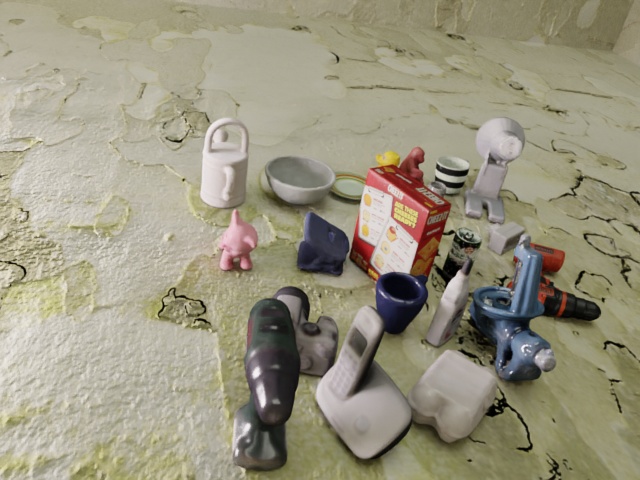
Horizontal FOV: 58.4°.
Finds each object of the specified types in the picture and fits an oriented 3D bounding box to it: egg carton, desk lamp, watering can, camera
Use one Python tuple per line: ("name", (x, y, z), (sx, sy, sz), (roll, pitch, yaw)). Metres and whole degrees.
("egg carton", (0.204, 0.237, 0.877), (0.107, 0.069, 0.151), (29, 38, 24))
("desk lamp", (0.442, -0.184, 1.429), (0.118, 0.213, 0.203), (13, 34, 3))
("watering can", (-0.210, -0.180, 1.253), (0.101, 0.194, 0.172), (-18, 43, -36))
("camera", (-0.038, 0.134, 0.929), (0.143, 0.101, 0.137), (11, 34, 0))

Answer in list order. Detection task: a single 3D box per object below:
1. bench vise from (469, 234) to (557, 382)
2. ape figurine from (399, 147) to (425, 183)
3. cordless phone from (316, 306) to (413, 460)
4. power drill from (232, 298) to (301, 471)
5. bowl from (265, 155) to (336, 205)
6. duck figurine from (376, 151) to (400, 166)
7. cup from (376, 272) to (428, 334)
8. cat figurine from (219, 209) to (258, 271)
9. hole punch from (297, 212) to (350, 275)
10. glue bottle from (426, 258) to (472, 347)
("bench vise", (0.347, 0.114, 0.962), (0.122, 0.220, 0.206), (-12, 40, -30))
("ape figurine", (0.250, -0.201, 1.507), (0.076, 0.092, 0.078), (18, 35, 10))
("cordless phone", (0.071, 0.196, 0.795), (0.094, 0.185, 0.147), (-15, 42, -33))
("power drill", (-0.067, 0.195, 0.735), (0.076, 0.208, 0.229), (4, 35, -10))
("bowl", (-0.048, -0.129, 1.333), (0.167, 0.075, 0.167), (8, 34, -5))
("duck figurine", (0.182, -0.184, 1.468), (0.104, 0.086, 0.078), (25, 37, 20))
("cup", (0.144, 0.113, 1.017), (0.091, 0.095, 0.118), (35, 41, 31))
("cat figurine", (-0.154, -0.006, 1.084), (0.067, 0.118, 0.127), (0, 35, -16))
("hole punch", (0.010, 0.004, 1.140), (0.101, 0.091, 0.108), (8, 34, -4))
("glue bottle", (0.231, 0.102, 0.987), (0.037, 0.173, 0.078), (29, 38, 25))
